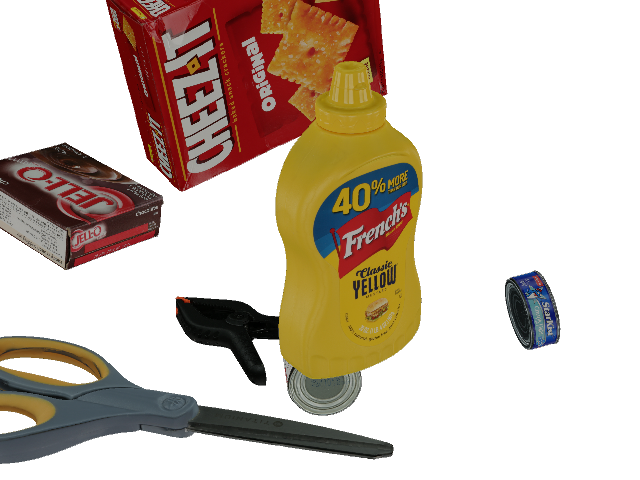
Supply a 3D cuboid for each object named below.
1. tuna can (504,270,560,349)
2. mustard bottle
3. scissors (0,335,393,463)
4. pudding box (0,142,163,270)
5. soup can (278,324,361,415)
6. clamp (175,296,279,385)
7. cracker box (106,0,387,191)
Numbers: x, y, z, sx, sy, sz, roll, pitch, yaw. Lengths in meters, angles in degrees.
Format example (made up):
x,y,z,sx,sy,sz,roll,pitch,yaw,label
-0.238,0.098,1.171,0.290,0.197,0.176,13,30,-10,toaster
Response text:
x,y,z,sx,sy,sz,roll,pitch,yaw,label
0.238,0.079,1.206,0.033,0.086,0.086,-14,1,-6,tuna can
0.018,-0.014,0.644,0.096,0.192,0.058,-19,34,-29,mustard bottle
-0.079,0.081,0.454,0.202,0.016,0.096,14,28,25,scissors
-0.186,-0.027,0.776,0.114,0.039,0.089,26,30,30,pudding box
-0.002,0.106,0.981,0.068,0.068,0.102,0,24,-7,soup can
-0.097,0.109,1.257,0.210,0.036,0.164,13,23,27,clamp
-0.051,-0.158,0.876,0.213,0.164,0.072,-28,46,-21,cracker box
